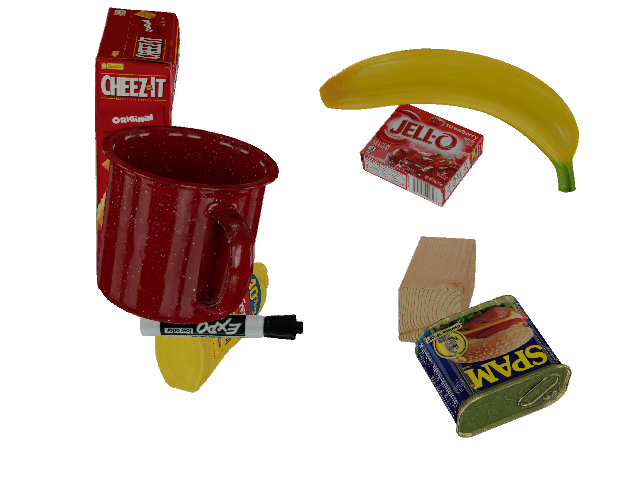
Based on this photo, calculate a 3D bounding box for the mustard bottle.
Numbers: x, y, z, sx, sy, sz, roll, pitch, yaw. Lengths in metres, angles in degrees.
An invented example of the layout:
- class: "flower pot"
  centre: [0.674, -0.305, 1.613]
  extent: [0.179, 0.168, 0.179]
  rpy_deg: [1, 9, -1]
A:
- class: "mustard bottle"
  centre: [-0.105, 0.073, 1.133]
  extent: [0.058, 0.096, 0.191]
  rpy_deg: [11, 29, 20]

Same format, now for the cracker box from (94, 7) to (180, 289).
- class: "cracker box"
  centre: [-0.165, -0.085, 0.969]
  extent: [0.072, 0.214, 0.164]
  rpy_deg: [2, 27, -8]

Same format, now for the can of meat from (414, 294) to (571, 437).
- class: "can of meat"
  centre: [0.139, 0.101, 0.875]
  extent: [0.102, 0.084, 0.057]
  rpy_deg: [-18, -39, -14]

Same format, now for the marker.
- class: "marker"
  centre: [-0.073, 0.063, 0.795]
  extent: [0.121, 0.020, 0.020]
  rpy_deg: [1, 0, 6]

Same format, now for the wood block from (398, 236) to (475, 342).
- class: "wood block"
  centre: [0.180, 0.073, 1.622]
  extent: [0.091, 0.090, 0.206]
  rpy_deg: [4, 22, 13]

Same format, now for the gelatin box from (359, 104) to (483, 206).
- class: "gelatin box"
  centre: [0.092, -0.081, 0.974]
  extent: [0.089, 0.073, 0.030]
  rpy_deg: [27, -28, 23]

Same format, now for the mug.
- class: "mug"
  centre: [-0.068, -0.003, 0.560]
  extent: [0.093, 0.081, 0.117]
  rpy_deg: [-5, 27, -36]

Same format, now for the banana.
- class: "banana"
  centre: [0.100, -0.094, 0.728]
  extent: [0.197, 0.069, 0.037]
  rpy_deg: [19, -1, -11]
